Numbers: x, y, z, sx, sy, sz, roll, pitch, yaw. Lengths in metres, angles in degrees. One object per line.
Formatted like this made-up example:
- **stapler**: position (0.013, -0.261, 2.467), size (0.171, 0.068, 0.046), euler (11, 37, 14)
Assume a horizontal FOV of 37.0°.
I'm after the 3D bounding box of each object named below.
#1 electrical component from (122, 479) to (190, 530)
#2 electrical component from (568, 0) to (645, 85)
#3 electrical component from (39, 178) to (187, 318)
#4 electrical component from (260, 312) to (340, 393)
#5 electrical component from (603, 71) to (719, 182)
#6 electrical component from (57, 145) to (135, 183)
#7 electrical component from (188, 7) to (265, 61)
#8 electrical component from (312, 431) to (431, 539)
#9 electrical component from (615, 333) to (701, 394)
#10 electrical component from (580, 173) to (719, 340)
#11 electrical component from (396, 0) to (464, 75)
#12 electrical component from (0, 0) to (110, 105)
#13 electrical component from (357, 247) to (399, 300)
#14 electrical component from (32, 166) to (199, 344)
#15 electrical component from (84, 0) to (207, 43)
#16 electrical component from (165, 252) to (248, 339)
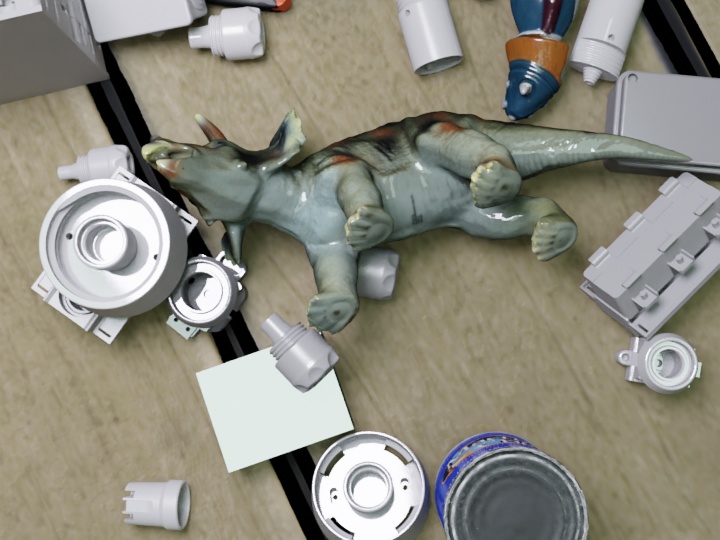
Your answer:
- **electrical component**: position (-0.166, 0.191, 0.878), size (0.046, 0.040, 0.040), euler (0, 86, 8)
- **electrical component**: position (0.204, -0.194, 0.898), size (0.043, 0.043, 0.081), euler (19, 86, 3)
- **electrical component**: position (-0.190, -0.019, 0.819), size (0.108, 0.060, 0.108), euler (0, 86, 1)
- **electrical component**: position (-0.050, 0.061, 0.832), size (0.043, 0.043, 0.062), euler (-44, 85, -2)
- **electrical component**: position (0.262, -0.118, 0.884), size (0.113, 0.057, 0.078), euler (6, 86, 2)
- **electrical component**: position (-0.223, -0.085, 0.903), size (0.061, 0.035, 0.035), euler (-7, 85, 4)
- **electrical component**: position (-0.112, -0.197, 0.905), size (0.062, 0.043, 0.043), euler (-5, 85, 2)
- **electrical component**: position (0.008, 0.181, 0.875), size (0.099, 0.064, 0.099), euler (-1, 71, 3)
- **electrical component**: position (0.245, 0.075, 0.870), size (0.066, 0.055, 0.048), euler (10, 86, 2)
- **electrical component**: position (0.242, -0.014, 0.867), size (0.121, 0.063, 0.079), euler (-45, 46, -2)
- **electrical component**: position (0.055, -0.210, 0.902), size (0.043, 0.043, 0.081), euler (-16, 85, 0)
- **electrical component**: position (-0.275, -0.189, 0.836), size (0.105, 0.186, 0.060), euler (-13, 85, 0)
- **electrical component**: position (0.000, 0.000, 0.888), size (0.062, 0.043, 0.043), euler (10, 86, 3)
- **electrical component**: position (-0.197, -0.011, 0.882), size (0.079, 0.063, 0.121), euler (35, 87, 3)
- **electrical component**: position (-0.180, -0.241, 0.886), size (0.100, 0.048, 0.099), euler (-7, 108, 16)
- **electrical component**: position (-0.127, 0.019, 0.881), size (0.058, 0.057, 0.078), euler (39, 87, 4)
